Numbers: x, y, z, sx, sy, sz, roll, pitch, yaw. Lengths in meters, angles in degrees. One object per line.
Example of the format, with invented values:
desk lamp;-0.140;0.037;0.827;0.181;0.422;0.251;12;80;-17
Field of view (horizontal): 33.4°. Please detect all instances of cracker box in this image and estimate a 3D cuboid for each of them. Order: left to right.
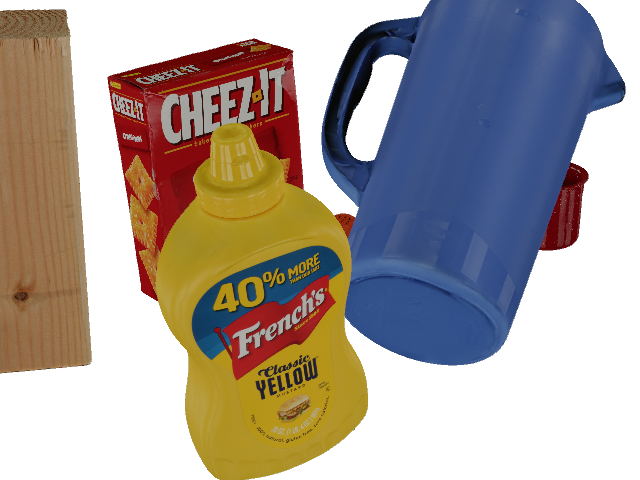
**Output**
cracker box;-0.096;-0.063;0.992;0.163;0.214;0.072;-22;31;-34

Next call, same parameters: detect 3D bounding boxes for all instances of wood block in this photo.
wood block;-0.194;-0.030;0.655;0.090;0.206;0.090;-4;23;-13

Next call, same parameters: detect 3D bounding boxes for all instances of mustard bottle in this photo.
mustard bottle;-0.030;0.029;0.525;0.096;0.191;0.058;-19;38;-16

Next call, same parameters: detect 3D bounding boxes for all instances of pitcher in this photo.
pitcher;0.085;-0.049;0.691;0.145;0.242;0.149;42;-36;-27

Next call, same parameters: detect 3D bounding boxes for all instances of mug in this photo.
mug;0.268;-0.044;1.241;0.093;0.081;0.117;21;34;39

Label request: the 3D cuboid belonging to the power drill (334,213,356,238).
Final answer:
power drill;0.062;0.033;1.118;0.188;0.057;0.184;8;32;19
